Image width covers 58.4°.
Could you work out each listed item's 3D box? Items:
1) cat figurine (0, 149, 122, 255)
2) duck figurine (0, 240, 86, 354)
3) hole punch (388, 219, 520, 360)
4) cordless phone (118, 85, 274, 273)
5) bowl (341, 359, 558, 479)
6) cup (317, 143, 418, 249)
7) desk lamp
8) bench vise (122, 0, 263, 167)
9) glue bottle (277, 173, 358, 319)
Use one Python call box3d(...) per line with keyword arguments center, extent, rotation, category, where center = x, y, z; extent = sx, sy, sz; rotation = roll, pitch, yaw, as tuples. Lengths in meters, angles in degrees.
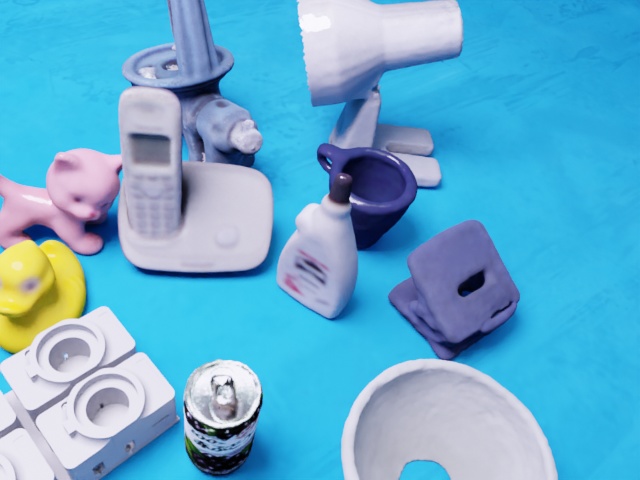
box3d(center=(-0.243, -0.046, 0.538), extent=(0.128, 0.118, 0.067), rotation=(1, 51, -11), category="cat figurine")
box3d(center=(-0.247, 0.035, 0.492), extent=(0.077, 0.086, 0.104), rotation=(10, 50, -4), category="duck figurine")
box3d(center=(0.140, 0.047, 0.563), extent=(0.109, 0.091, 0.101), rotation=(-27, 61, -29), category="hole punch")
box3d(center=(-0.113, -0.053, 0.528), extent=(0.148, 0.185, 0.094), rotation=(0, 52, -12), category="cordless phone")
box3d(center=(0.093, 0.184, 0.453), extent=(0.167, 0.075, 0.167), rotation=(6, 51, -7), category="bowl")
box3d(center=(0.037, -0.043, 0.611), extent=(0.117, 0.095, 0.092), rotation=(37, 53, 17), category="cup")
box3d(center=(0.062, -0.174, 0.645), extent=(0.203, 0.213, 0.118), rotation=(3, 51, -10), category="desk lamp")
box3d(center=(-0.122, -0.187, 0.611), extent=(0.207, 0.220, 0.122), rotation=(31, 52, 13), category="bench vise")
box3d(center=(0.005, 0.002, 0.517), extent=(0.078, 0.173, 0.037), rotation=(29, 51, 12), category="glue bottle")
